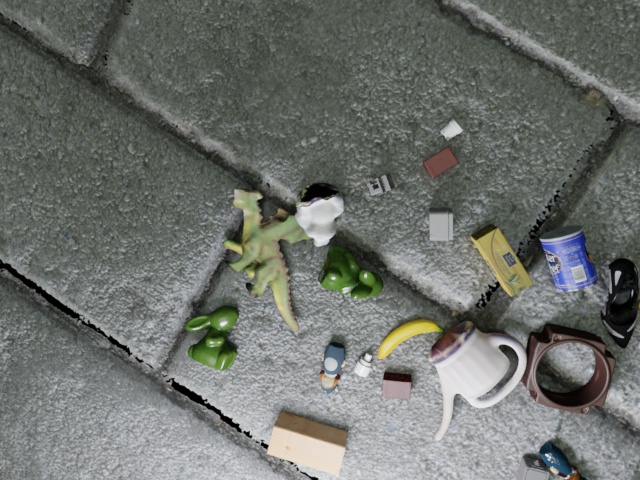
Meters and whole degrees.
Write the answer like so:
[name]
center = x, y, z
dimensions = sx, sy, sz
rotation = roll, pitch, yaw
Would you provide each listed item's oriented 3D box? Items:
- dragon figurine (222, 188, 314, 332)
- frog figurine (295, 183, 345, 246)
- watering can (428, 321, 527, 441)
[dragon figurine]
center = -0.115, 0.031, 1.411
dimensions = 0.242, 0.123, 0.408
rotation = -41, 98, 2
[frog figurine]
center = 0.004, -0.070, 1.386
dimensions = 0.138, 0.125, 0.156
rotation = -27, 131, -12
[watering can]
center = 0.375, 0.360, 1.361
dimensions = 0.345, 0.104, 0.225
rotation = -44, 88, 10
